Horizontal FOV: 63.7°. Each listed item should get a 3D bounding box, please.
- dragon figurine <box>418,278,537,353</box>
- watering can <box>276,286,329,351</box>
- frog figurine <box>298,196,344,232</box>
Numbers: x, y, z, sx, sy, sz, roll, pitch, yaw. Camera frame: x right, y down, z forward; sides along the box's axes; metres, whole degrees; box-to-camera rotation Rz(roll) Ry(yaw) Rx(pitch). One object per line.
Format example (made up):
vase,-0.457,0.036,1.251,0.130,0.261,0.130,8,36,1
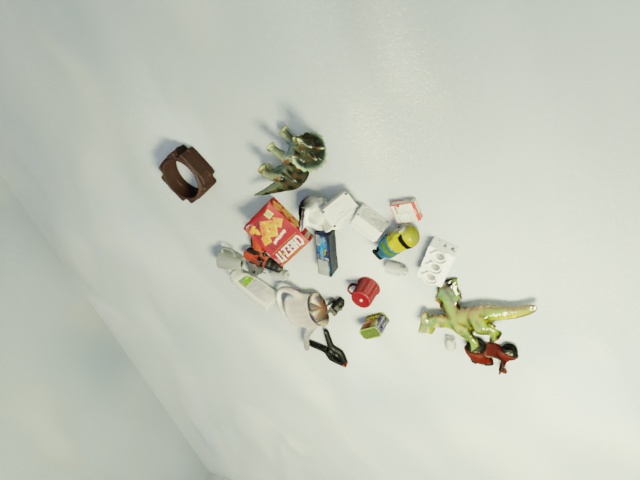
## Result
dragon figurine,0.497,0.235,1.744,0.243,0.124,0.403,48,127,3
watering can,-0.055,0.331,2.170,0.223,0.106,0.342,-9,118,37
frog figurine,0.006,-0.092,1.823,0.159,0.125,0.134,-1,122,-10
